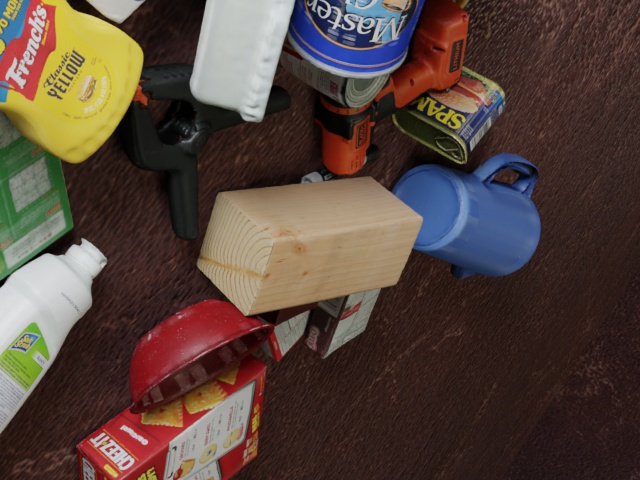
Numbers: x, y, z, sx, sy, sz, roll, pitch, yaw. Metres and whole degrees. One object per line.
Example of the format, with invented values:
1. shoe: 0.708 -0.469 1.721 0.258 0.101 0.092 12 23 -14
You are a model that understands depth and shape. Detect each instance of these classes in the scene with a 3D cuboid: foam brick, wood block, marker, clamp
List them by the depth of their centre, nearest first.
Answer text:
1. clamp: -0.103 -0.098 0.893 0.164 0.036 0.210 -53 154 -6
2. wood block: -0.007 0.002 1.074 0.205 0.091 0.090 -9 130 -43
3. marker: 0.025 -0.080 1.159 0.120 0.020 0.020 -29 144 -43
4. foam brick: -0.038 0.051 1.168 0.078 0.051 0.053 -20 136 -50

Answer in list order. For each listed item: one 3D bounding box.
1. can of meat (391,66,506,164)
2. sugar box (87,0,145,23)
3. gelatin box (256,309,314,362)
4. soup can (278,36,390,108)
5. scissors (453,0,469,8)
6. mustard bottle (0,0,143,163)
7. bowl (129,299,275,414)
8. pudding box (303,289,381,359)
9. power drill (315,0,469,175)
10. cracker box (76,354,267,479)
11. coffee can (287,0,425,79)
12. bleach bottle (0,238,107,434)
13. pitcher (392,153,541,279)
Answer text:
1. can of meat: 0.144 -0.147 1.191 0.084 0.102 0.057 -51 155 -14
2. sugar box: -0.101 -0.228 0.692 0.176 0.048 0.093 -46 155 4
3. gelatin box: -0.036 0.087 1.242 0.089 0.030 0.073 -47 153 -21
4. soup can: 0.005 -0.166 0.923 0.068 0.102 0.068 -40 150 -29
5. scissors: 0.173 -0.335 1.111 0.096 0.016 0.202 -33 147 -41
6. mustard bottle: -0.194 -0.125 0.663 0.096 0.058 0.191 -59 147 -3
7. bowl: -0.126 0.105 1.038 0.162 0.055 0.162 -31 169 -7
8. pudding box: 0.032 0.076 1.266 0.089 0.039 0.114 -30 149 -48
9. power drill: 0.071 -0.174 1.084 0.187 0.057 0.184 -38 153 -27
10. cracker box: -0.157 0.225 1.150 0.213 0.072 0.164 -34 147 -36
11. coffee can: 0.037 -0.209 0.818 0.102 0.103 0.140 -35 157 -36
12. bleach bottle: -0.259 0.104 0.839 0.250 0.068 0.102 -50 155 -17
13. pitcher: 0.191 -0.036 1.380 0.242 0.145 0.149 13 72 -60
